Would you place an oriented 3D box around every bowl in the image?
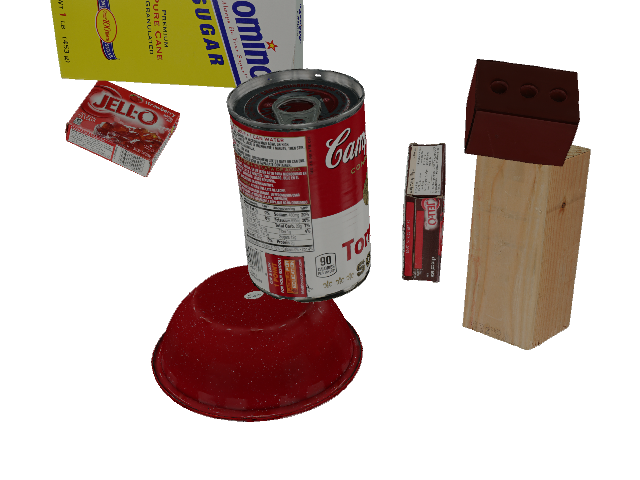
[{"bbox_3d":[-0.049,0.064,0.804,0.162,0.055,0.162,-1,30,1],"label":"bowl"}]

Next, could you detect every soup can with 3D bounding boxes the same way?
[{"bbox_3d":[-0.009,-0.028,0.546,0.068,0.102,0.068,-3,31,2],"label":"soup can"}]

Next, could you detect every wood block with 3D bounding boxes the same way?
[{"bbox_3d":[0.221,0.000,1.151,0.090,0.206,0.090,19,26,38],"label":"wood block"}]

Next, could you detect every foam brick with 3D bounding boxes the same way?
[{"bbox_3d":[0.149,-0.095,0.795,0.078,0.053,0.051,8,-36,1],"label":"foam brick"}]

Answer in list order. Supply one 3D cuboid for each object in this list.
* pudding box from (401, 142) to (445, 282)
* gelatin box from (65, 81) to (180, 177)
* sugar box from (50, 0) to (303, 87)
[{"bbox_3d":[0.097,-0.028,0.991,0.039,0.090,0.113,3,31,4],"label":"pudding box"},{"bbox_3d":[-0.192,-0.111,1.038,0.089,0.073,0.030,25,-41,-2],"label":"gelatin box"},{"bbox_3d":[-0.101,-0.160,0.765,0.176,0.093,0.048,5,35,7],"label":"sugar box"}]
